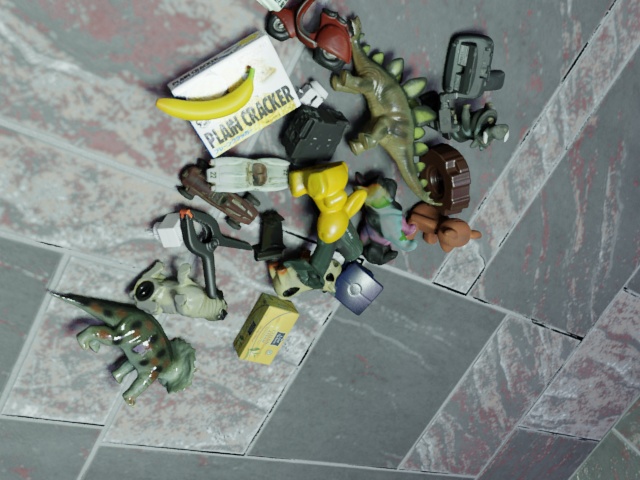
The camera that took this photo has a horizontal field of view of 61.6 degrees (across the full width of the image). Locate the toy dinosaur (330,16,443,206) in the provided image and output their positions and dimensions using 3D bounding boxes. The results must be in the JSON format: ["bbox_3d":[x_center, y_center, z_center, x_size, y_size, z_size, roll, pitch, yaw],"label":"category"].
[{"bbox_3d":[0.160,-0.263,1.198,0.198,0.105,0.470,-26,114,-13],"label":"toy dinosaur"}]

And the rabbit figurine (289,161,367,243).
[{"bbox_3d":[0.020,-0.083,1.198,0.162,0.122,0.173,-20,104,-45],"label":"rabbit figurine"}]

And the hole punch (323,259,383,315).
[{"bbox_3d":[0.091,0.123,1.424,0.115,0.092,0.142,35,103,-32],"label":"hole punch"}]

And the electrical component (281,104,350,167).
[{"bbox_3d":[-0.015,-0.221,1.168,0.115,0.058,0.134,-2,138,-36],"label":"electrical component"}]

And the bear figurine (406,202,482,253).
[{"bbox_3d":[0.309,-0.016,1.378,0.120,0.196,0.131,-2,119,-27],"label":"bear figurine"}]

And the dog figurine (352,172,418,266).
[{"bbox_3d":[0.135,-0.059,1.326,0.191,0.108,0.219,-29,113,31],"label":"dog figurine"}]

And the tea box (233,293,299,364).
[{"bbox_3d":[-0.140,0.231,1.388,0.098,0.068,0.169,19,107,-32],"label":"tea box"}]

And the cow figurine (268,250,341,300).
[{"bbox_3d":[-0.028,0.093,1.344,0.195,0.086,0.127,-19,116,-31],"label":"cow figurine"}]

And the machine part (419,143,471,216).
[{"bbox_3d":[0.303,-0.147,1.318,0.056,0.180,0.179,-16,123,-14],"label":"machine part"}]

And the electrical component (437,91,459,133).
[{"bbox_3d":[0.288,-0.286,1.205,0.045,0.078,0.102,-6,117,11],"label":"electrical component"}]

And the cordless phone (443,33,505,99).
[{"bbox_3d":[0.386,-0.411,1.273,0.184,0.089,0.146,-14,122,-31],"label":"cordless phone"}]

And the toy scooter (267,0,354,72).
[{"bbox_3d":[-0.003,-0.427,1.059,0.184,0.075,0.135,28,97,-9],"label":"toy scooter"}]

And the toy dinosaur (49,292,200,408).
[{"bbox_3d":[-0.419,0.233,1.236,0.192,0.131,0.404,-35,123,-19],"label":"toy dinosaur"}]

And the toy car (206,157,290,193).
[{"bbox_3d":[-0.150,-0.139,1.149,0.201,0.056,0.073,-6,99,-39],"label":"toy car"}]

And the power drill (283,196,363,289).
[{"bbox_3d":[-0.003,-0.004,1.264,0.231,0.086,0.207,50,50,-29],"label":"power drill"}]

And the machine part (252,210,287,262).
[{"bbox_3d":[-0.118,-0.005,1.277,0.084,0.039,0.138,-3,131,-18],"label":"machine part"}]

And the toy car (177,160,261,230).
[{"bbox_3d":[-0.216,-0.093,1.178,0.202,0.053,0.089,37,95,-35],"label":"toy car"}]

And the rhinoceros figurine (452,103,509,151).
[{"bbox_3d":[0.369,-0.266,1.272,0.073,0.190,0.112,-6,101,-18],"label":"rhinoceros figurine"}]

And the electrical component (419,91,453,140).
[{"bbox_3d":[0.281,-0.290,1.284,0.048,0.075,0.119,-24,128,-11],"label":"electrical component"}]

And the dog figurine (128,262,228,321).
[{"bbox_3d":[-0.323,0.144,1.247,0.173,0.121,0.190,2,153,19],"label":"dog figurine"}]
